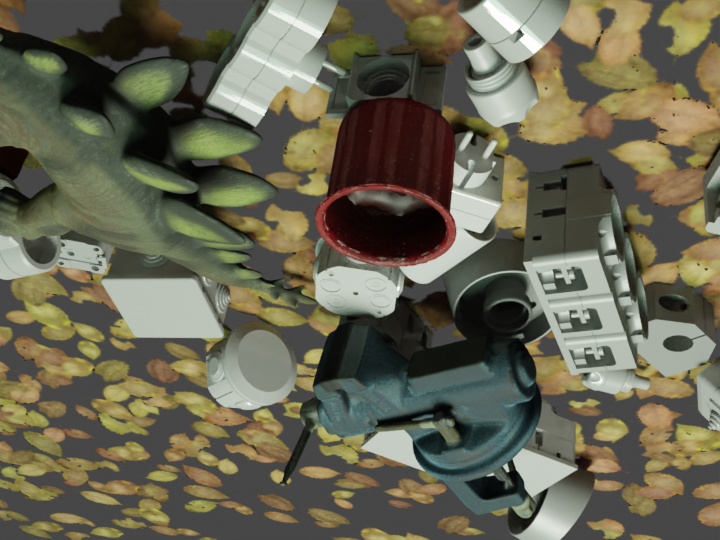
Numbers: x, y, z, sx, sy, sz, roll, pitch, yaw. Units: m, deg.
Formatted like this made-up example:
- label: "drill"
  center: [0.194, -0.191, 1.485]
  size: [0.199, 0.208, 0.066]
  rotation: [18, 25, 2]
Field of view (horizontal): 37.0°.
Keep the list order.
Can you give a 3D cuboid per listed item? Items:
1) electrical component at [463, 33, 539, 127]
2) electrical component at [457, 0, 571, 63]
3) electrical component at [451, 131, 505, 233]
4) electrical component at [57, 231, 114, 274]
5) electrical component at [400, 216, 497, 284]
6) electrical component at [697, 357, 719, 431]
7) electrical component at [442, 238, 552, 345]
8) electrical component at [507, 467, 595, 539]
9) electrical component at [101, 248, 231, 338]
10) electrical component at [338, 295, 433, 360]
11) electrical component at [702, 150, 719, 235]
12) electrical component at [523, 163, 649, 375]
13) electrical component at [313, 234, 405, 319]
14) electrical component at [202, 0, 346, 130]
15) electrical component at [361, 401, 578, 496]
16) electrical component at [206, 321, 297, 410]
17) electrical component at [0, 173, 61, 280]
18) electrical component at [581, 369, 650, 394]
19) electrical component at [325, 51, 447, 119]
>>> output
- label: "electrical component"
  center: [0.090, -0.129, 0.715]
  size: [0.043, 0.043, 0.062]
  rotation: [-13, 136, 28]
- label: "electrical component"
  center: [0.093, -0.163, 0.661]
  size: [0.047, 0.055, 0.055]
  rotation: [34, 137, -23]
- label: "electrical component"
  center: [0.075, -0.074, 0.787]
  size: [0.066, 0.047, 0.076]
  rotation: [16, 144, -10]
- label: "electrical component"
  center: [-0.227, -0.033, 0.898]
  size: [0.081, 0.063, 0.042]
  rotation: [10, 144, 0]
- label: "electrical component"
  center: [0.053, -0.033, 0.849]
  size: [0.079, 0.044, 0.077]
  rotation: [29, 139, -23]
- label: "electrical component"
  center: [0.329, 0.101, 0.919]
  size: [0.096, 0.061, 0.061]
  rotation: [-34, 139, -9]
- label: "electrical component"
  center: [0.120, 0.018, 0.903]
  size: [0.099, 0.064, 0.099]
  rotation: [0, 132, 0]
- label: "electrical component"
  center: [0.201, 0.248, 1.142]
  size: [0.064, 0.099, 0.099]
  rotation: [26, 141, -10]
- label: "electrical component"
  center: [-0.170, 0.016, 0.962]
  size: [0.100, 0.048, 0.099]
  rotation: [-1, 142, 14]
- label: "electrical component"
  center: [0.023, 0.065, 0.974]
  size: [0.050, 0.055, 0.089]
  rotation: [-14, 137, 29]
- label: "electrical component"
  center: [0.292, -0.054, 0.755]
  size: [0.089, 0.055, 0.050]
  rotation: [12, 143, -2]
- label: "electrical component"
  center: [0.177, 0.002, 0.827]
  size: [0.062, 0.089, 0.150]
  rotation: [-8, 140, 22]
- label: "electrical component"
  center: [0.000, 0.000, 0.899]
  size: [0.080, 0.051, 0.080]
  rotation: [6, 143, 5]
- label: "electrical component"
  center: [-0.046, -0.143, 0.721]
  size: [0.074, 0.052, 0.138]
  rotation: [24, 141, -18]
- label: "electrical component"
  center: [0.110, 0.162, 1.077]
  size: [0.186, 0.060, 0.105]
  rotation: [22, 141, -16]
- label: "electrical component"
  center: [-0.104, 0.093, 1.023]
  size: [0.080, 0.080, 0.051]
  rotation: [32, 143, -26]
- label: "electrical component"
  center: [-0.301, -0.043, 0.823]
  size: [0.074, 0.052, 0.138]
  rotation: [-10, 140, 25]
- label: "electrical component"
  center: [0.236, 0.097, 0.985]
  size: [0.061, 0.035, 0.035]
  rotation: [15, 143, -10]
- label: "electrical component"
  center: [0.021, -0.115, 0.752]
  size: [0.081, 0.042, 0.063]
  rotation: [0, 145, 14]
